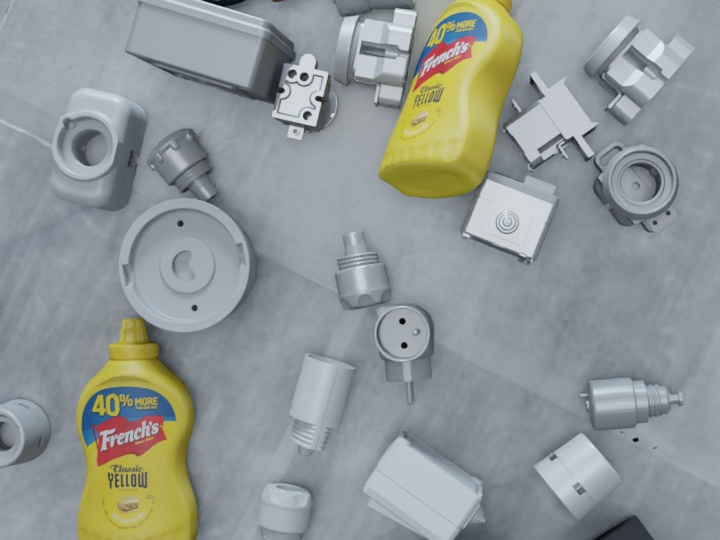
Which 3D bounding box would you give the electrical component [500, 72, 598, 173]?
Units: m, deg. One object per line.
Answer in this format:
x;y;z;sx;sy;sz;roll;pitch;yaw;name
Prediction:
0.152;-0.115;0.867;0.064;0.042;0.081;-35;85;8;electrical component

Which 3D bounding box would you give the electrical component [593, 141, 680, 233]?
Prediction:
0.220;-0.067;0.850;0.058;0.057;0.078;-37;85;5;electrical component

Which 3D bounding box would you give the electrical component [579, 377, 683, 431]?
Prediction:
0.216;0.105;0.856;0.078;0.040;0.040;-5;88;6;electrical component

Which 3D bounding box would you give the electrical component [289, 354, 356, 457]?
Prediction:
-0.035;0.114;0.884;0.043;0.043;0.081;16;91;7;electrical component

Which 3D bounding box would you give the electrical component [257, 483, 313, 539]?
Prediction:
-0.064;0.210;0.886;0.043;0.043;0.062;9;91;7;electrical component

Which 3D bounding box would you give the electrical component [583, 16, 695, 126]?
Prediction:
0.215;-0.163;0.853;0.057;0.058;0.078;42;94;3;electrical component

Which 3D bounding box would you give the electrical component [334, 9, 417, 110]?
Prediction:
0.012;-0.175;0.877;0.057;0.058;0.078;11;90;4;electrical component

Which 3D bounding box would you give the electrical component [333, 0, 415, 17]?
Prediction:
0.010;-0.231;0.886;0.065;0.044;0.044;-9;88;11;electrical component

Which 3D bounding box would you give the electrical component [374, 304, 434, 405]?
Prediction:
0.038;0.067;0.859;0.043;0.077;0.079;-5;89;6;electrical component

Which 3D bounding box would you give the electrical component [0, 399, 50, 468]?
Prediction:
-0.299;0.140;0.913;0.055;0.047;0.055;0;89;7;electrical component

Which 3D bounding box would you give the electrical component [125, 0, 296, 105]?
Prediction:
-0.118;-0.178;0.866;0.109;0.109;0.056;18;94;7;electrical component

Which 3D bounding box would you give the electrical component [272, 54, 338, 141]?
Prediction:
-0.044;-0.139;0.883;0.048;0.055;0.066;14;90;7;electrical component

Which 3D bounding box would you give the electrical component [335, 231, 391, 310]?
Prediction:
0.000;0.000;0.882;0.043;0.043;0.062;-12;86;6;electrical component

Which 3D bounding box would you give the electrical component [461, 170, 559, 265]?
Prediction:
0.118;-0.044;0.842;0.062;0.096;0.061;22;91;6;electrical component

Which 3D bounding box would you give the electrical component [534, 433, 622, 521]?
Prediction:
0.174;0.163;0.854;0.047;0.055;0.055;-39;85;1;electrical component

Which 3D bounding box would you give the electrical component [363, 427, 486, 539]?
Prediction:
0.055;0.181;0.863;0.096;0.062;0.061;35;93;6;electrical component

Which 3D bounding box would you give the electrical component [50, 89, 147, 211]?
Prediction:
-0.220;-0.100;0.901;0.054;0.059;0.095;13;91;7;electrical component

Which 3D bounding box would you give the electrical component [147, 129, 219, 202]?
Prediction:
-0.144;-0.084;0.901;0.048;0.048;0.062;-38;92;5;electrical component

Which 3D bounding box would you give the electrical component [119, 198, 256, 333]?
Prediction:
-0.138;-0.003;0.889;0.108;0.060;0.108;0;89;7;electrical component
